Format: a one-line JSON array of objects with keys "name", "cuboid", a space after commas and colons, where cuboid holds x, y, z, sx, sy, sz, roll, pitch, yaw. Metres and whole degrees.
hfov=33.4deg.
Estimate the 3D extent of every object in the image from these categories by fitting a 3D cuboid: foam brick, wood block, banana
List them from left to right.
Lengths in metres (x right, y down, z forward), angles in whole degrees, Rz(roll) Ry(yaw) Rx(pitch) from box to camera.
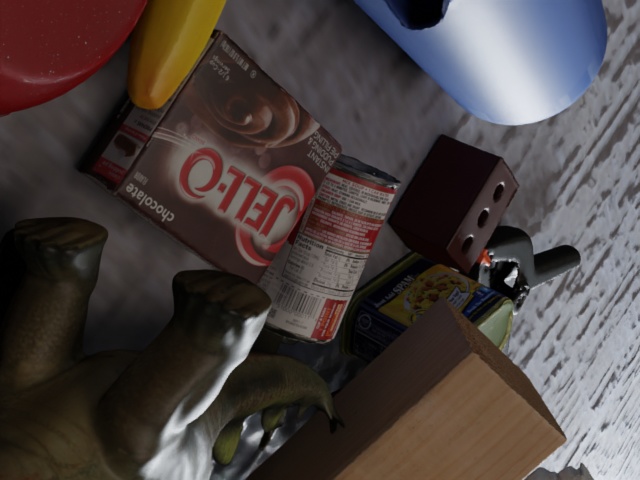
[{"name": "banana", "cuboid": [-0.047, -0.154, 0.449, 0.069, 0.037, 0.198, -47, 156, -65]}, {"name": "wood block", "cuboid": [0.041, 0.147, 0.674, 0.206, 0.091, 0.090, -44, 107, 9]}, {"name": "foam brick", "cuboid": [0.095, -0.025, 0.755, 0.078, 0.051, 0.053, -59, 149, -6]}]

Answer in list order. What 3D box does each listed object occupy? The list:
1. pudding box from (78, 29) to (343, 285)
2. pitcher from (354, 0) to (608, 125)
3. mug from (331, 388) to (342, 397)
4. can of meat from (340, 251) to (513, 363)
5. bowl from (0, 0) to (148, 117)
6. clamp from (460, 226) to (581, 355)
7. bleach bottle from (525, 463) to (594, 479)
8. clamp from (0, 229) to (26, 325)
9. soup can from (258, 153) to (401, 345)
[{"name": "pudding box", "cuboid": [-0.050, -0.039, 0.524, 0.113, 0.039, 0.090, 39, 80, -45]}, {"name": "pitcher", "cuboid": [0.083, -0.161, 0.576, 0.149, 0.145, 0.242, -51, 153, 4]}, {"name": "mug", "cuboid": [0.044, 0.144, 0.787, 0.081, 0.093, 0.117, -16, 163, -44]}, {"name": "can of meat", "cuboid": [0.078, 0.061, 0.765, 0.101, 0.084, 0.057, -33, 138, -40]}, {"name": "bowl", "cuboid": [-0.109, -0.108, 0.385, 0.161, 0.055, 0.162, -35, 139, -38]}, {"name": "clamp", "cuboid": [0.155, 0.054, 0.919, 0.164, 0.036, 0.209, -62, 148, -1]}, {"name": "bleach bottle", "cuboid": [0.095, 0.241, 0.810, 0.251, 0.068, 0.102, -32, 180, 15]}, {"name": "clamp", "cuboid": [-0.158, 0.077, 0.471, 0.120, 0.039, 0.171, -33, 140, -33]}, {"name": "soup can", "cuboid": [-0.004, 0.001, 0.612, 0.068, 0.069, 0.102, 8, 107, -58]}]
